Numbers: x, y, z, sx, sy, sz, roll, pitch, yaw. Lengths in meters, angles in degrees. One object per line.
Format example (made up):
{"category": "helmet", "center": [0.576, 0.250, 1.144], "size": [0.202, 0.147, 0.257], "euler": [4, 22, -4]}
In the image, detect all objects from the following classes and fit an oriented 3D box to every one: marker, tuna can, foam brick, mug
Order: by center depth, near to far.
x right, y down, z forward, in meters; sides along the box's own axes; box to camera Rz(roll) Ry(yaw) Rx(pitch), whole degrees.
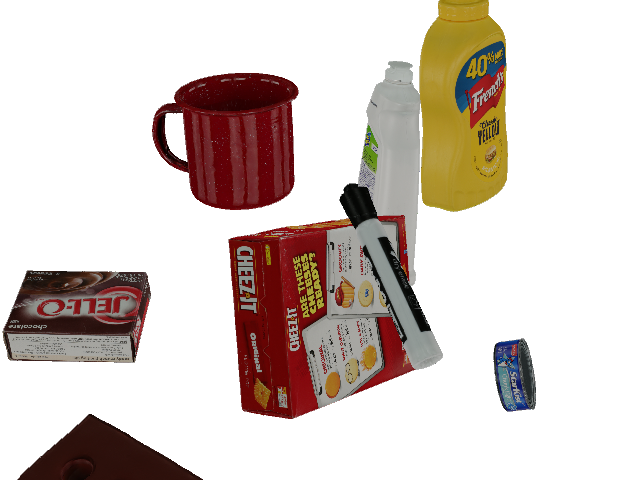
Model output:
{"category": "foam brick", "center": [-0.082, 0.121, 0.445], "size": [0.078, 0.051, 0.052], "euler": [23, 45, 27]}
{"category": "marker", "center": [0.040, 0.018, 0.628], "size": [0.020, 0.121, 0.020], "euler": [-19, -24, -9]}
{"category": "mug", "center": [-0.073, -0.076, 0.816], "size": [0.117, 0.081, 0.093], "euler": [4, 27, 12]}
{"category": "tuna can", "center": [0.234, 0.162, 1.285], "size": [0.034, 0.086, 0.086], "euler": [-10, -3, 19]}

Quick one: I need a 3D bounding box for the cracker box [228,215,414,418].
{"category": "cracker box", "center": [0.007, 0.065, 1.033], "size": [0.072, 0.164, 0.213], "euler": [-1, 6, 37]}

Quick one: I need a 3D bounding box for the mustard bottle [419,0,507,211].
{"category": "mustard bottle", "center": [0.121, -0.127, 0.898], "size": [0.058, 0.192, 0.096], "euler": [17, 33, 38]}

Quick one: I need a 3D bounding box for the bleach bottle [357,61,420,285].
{"category": "bleach bottle", "center": [0.080, -0.077, 1.225], "size": [0.068, 0.251, 0.103], "euler": [-2, 24, -18]}

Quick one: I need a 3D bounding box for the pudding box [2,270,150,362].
{"category": "pudding box", "center": [-0.212, 0.066, 0.940], "size": [0.113, 0.039, 0.090], "euler": [-1, 33, 1]}
